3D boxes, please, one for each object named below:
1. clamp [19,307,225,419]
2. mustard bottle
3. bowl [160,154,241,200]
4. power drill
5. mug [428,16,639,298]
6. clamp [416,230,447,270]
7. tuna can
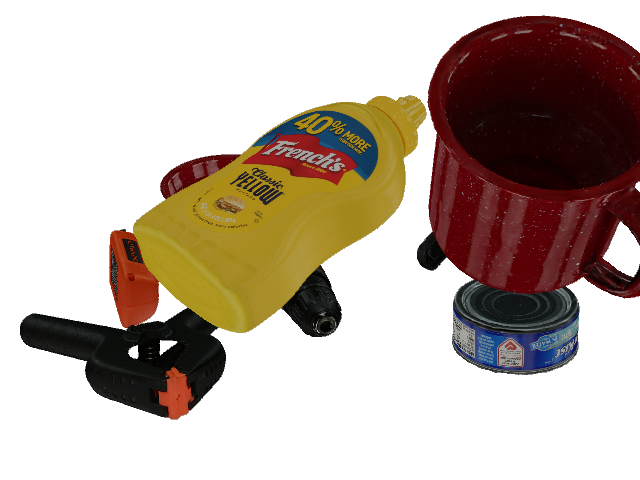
[{"bbox_3d":[-0.114,0.076,0.762,0.164,0.036,0.210,-9,14,-24],"label":"clamp"},{"bbox_3d":[-0.008,-0.030,0.623,0.191,0.058,0.096,-37,46,-26],"label":"mustard bottle"},{"bbox_3d":[-0.117,-0.049,1.326,0.162,0.055,0.162,0,30,0],"label":"bowl"},{"bbox_3d":[-0.088,0.036,0.949,0.187,0.057,0.184,-1,24,-20],"label":"power drill"},{"bbox_3d":[0.096,-0.023,0.437,0.093,0.117,0.081,-34,-27,-20],"label":"mug"},{"bbox_3d":[0.153,-0.024,0.974,0.120,0.039,0.171,-2,28,11],"label":"clamp"},{"bbox_3d":[0.132,0.055,0.725,0.086,0.034,0.086,-3,25,1],"label":"tuna can"}]
